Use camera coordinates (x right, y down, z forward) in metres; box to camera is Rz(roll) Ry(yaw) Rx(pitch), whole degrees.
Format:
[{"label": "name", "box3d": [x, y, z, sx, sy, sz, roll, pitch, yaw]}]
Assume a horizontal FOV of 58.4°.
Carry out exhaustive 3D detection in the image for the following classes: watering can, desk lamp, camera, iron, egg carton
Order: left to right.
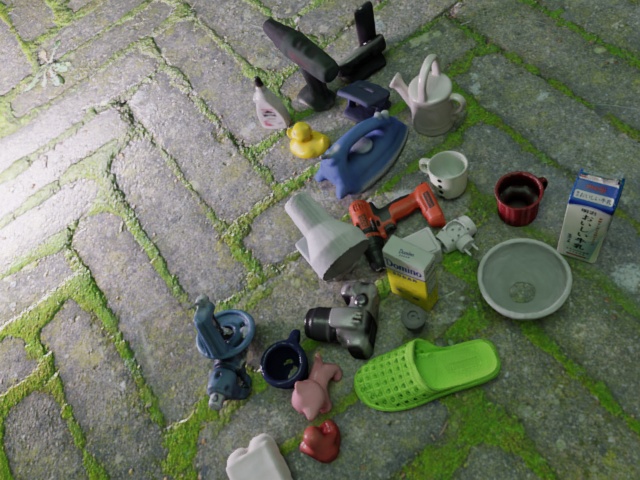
[{"label": "egg carton", "box3d": [-0.103, 0.434, 1.030, 0.107, 0.069, 0.150, -33, 58, -4]}, {"label": "desk lamp", "box3d": [0.011, 0.004, 1.159, 0.118, 0.214, 0.202, -39, 58, -7]}, {"label": "camera", "box3d": [0.042, 0.151, 1.132, 0.136, 0.101, 0.143, 3, 62, 17]}, {"label": "iron", "box3d": [0.101, -0.219, 1.304, 0.258, 0.142, 0.118, -43, 59, -10]}, {"label": "watering can", "box3d": [0.242, -0.334, 1.298, 0.172, 0.194, 0.101, 0, 61, 16]}]

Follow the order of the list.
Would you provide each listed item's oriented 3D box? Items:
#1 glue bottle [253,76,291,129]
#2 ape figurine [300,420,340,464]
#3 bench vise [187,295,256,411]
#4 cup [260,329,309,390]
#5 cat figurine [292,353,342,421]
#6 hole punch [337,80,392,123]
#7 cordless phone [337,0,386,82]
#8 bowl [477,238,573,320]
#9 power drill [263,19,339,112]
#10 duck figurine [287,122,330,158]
[{"label": "glue bottle", "box3d": [-0.131, -0.343, 1.423, 0.078, 0.173, 0.037, -1, 61, 16]}, {"label": "ape figurine", "box3d": [-0.003, 0.360, 1.031, 0.078, 0.092, 0.076, -22, 57, 3]}, {"label": "bench vise", "box3d": [-0.181, 0.206, 1.094, 0.121, 0.220, 0.207, -19, 58, 5]}, {"label": "cup", "box3d": [-0.055, 0.240, 1.113, 0.091, 0.095, 0.118, 10, 64, 21]}, {"label": "cat figurine", "box3d": [-0.013, 0.274, 1.067, 0.067, 0.118, 0.128, 7, 63, 20]}, {"label": "hole punch", "box3d": [0.109, -0.352, 1.408, 0.108, 0.091, 0.101, 29, 72, 28]}, {"label": "cordless phone", "box3d": [0.090, -0.502, 1.443, 0.148, 0.185, 0.094, -41, 58, -9]}, {"label": "bowl", "box3d": [0.385, 0.085, 1.088, 0.167, 0.075, 0.167, -7, 59, 12]}, {"label": "power drill", "box3d": [-0.038, -0.428, 1.423, 0.228, 0.209, 0.076, 37, 76, 30]}, {"label": "duck figurine", "box3d": [-0.032, -0.251, 1.393, 0.104, 0.086, 0.077, 6, 63, 19]}]
